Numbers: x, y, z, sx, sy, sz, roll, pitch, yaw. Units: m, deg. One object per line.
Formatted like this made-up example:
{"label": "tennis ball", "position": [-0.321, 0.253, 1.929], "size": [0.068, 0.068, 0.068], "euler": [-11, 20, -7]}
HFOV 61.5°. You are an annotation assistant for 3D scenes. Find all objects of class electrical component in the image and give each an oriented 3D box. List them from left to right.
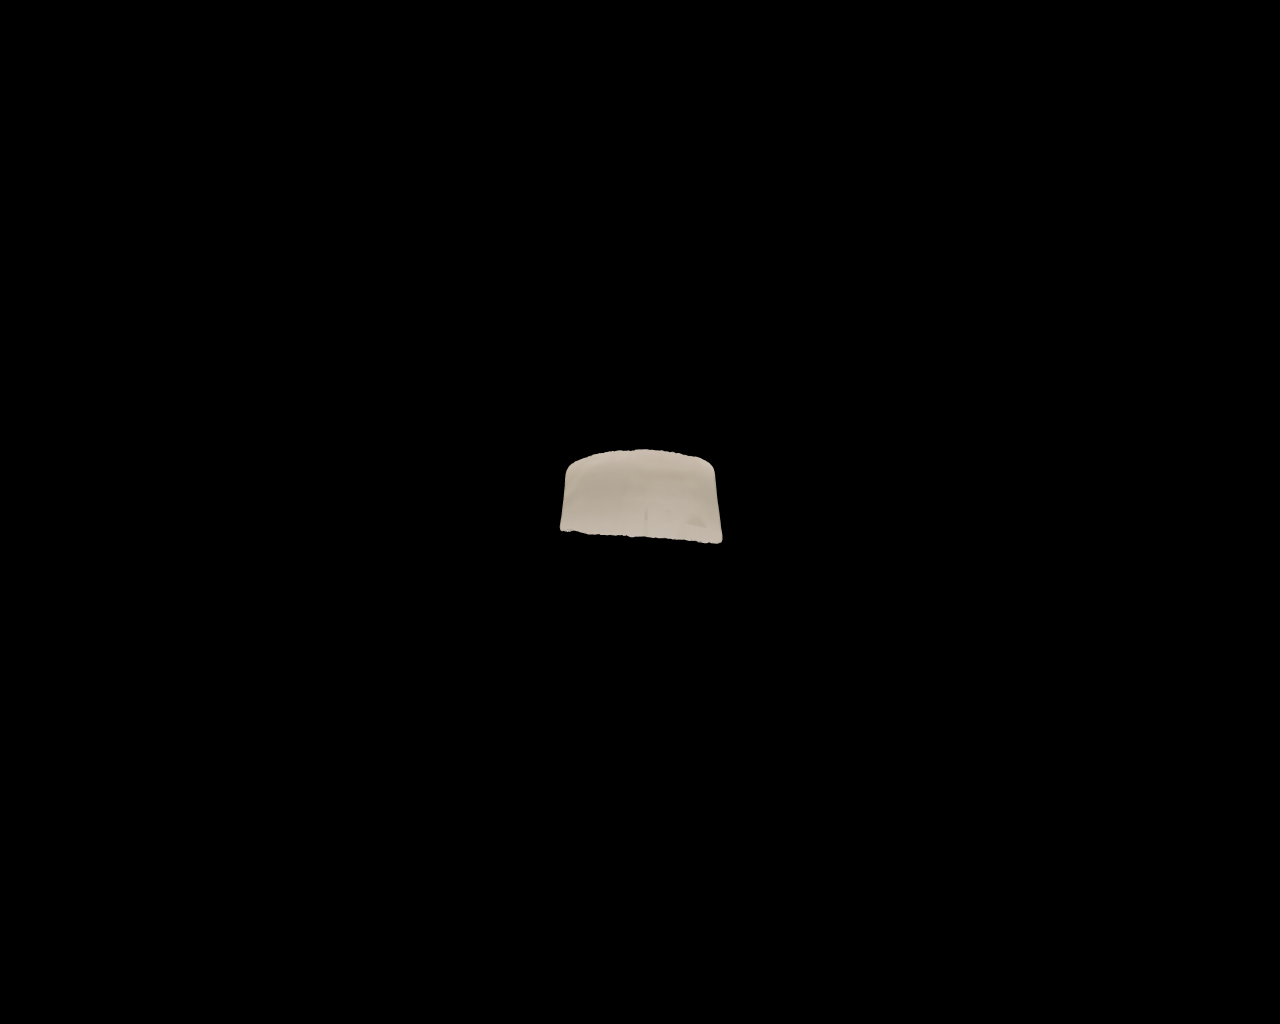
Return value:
{"label": "electrical component", "position": [0.001, -0.003, 0.650], "size": [0.099, 0.064, 0.099], "euler": [0, -13, 0]}
